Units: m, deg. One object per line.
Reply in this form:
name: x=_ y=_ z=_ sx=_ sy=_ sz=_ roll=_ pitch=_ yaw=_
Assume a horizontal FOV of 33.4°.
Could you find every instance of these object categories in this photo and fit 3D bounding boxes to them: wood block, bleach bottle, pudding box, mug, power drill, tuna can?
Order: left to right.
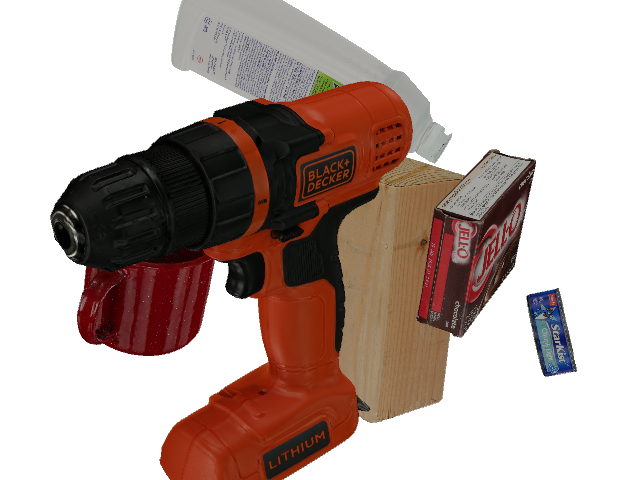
mug: x=-0.118 y=0.027 z=0.696 sx=0.093 sy=0.082 sz=0.117 roll=24 pitch=35 yaw=13
power drill: x=-0.035 y=0.029 z=0.486 sx=0.184 sy=0.188 sz=0.057 roll=-22 pitch=40 yaw=-38
bleach bottle: x=-0.005 y=-0.136 z=0.919 sx=0.251 sy=0.068 sz=0.103 roll=31 pitch=-36 yaw=7
wood block: x=0.057 y=0.039 z=0.923 sx=0.090 sy=0.206 sz=0.090 roll=-9 pitch=22 yaw=-40
pudding box: x=0.107 y=-0.001 z=0.730 sx=0.039 sy=0.090 sz=0.113 roll=19 pitch=33 yaw=19
tuna can: x=0.232 y=0.092 z=1.071 sx=0.034 sy=0.086 sz=0.086 roll=-12 pitch=-3 yaw=12
